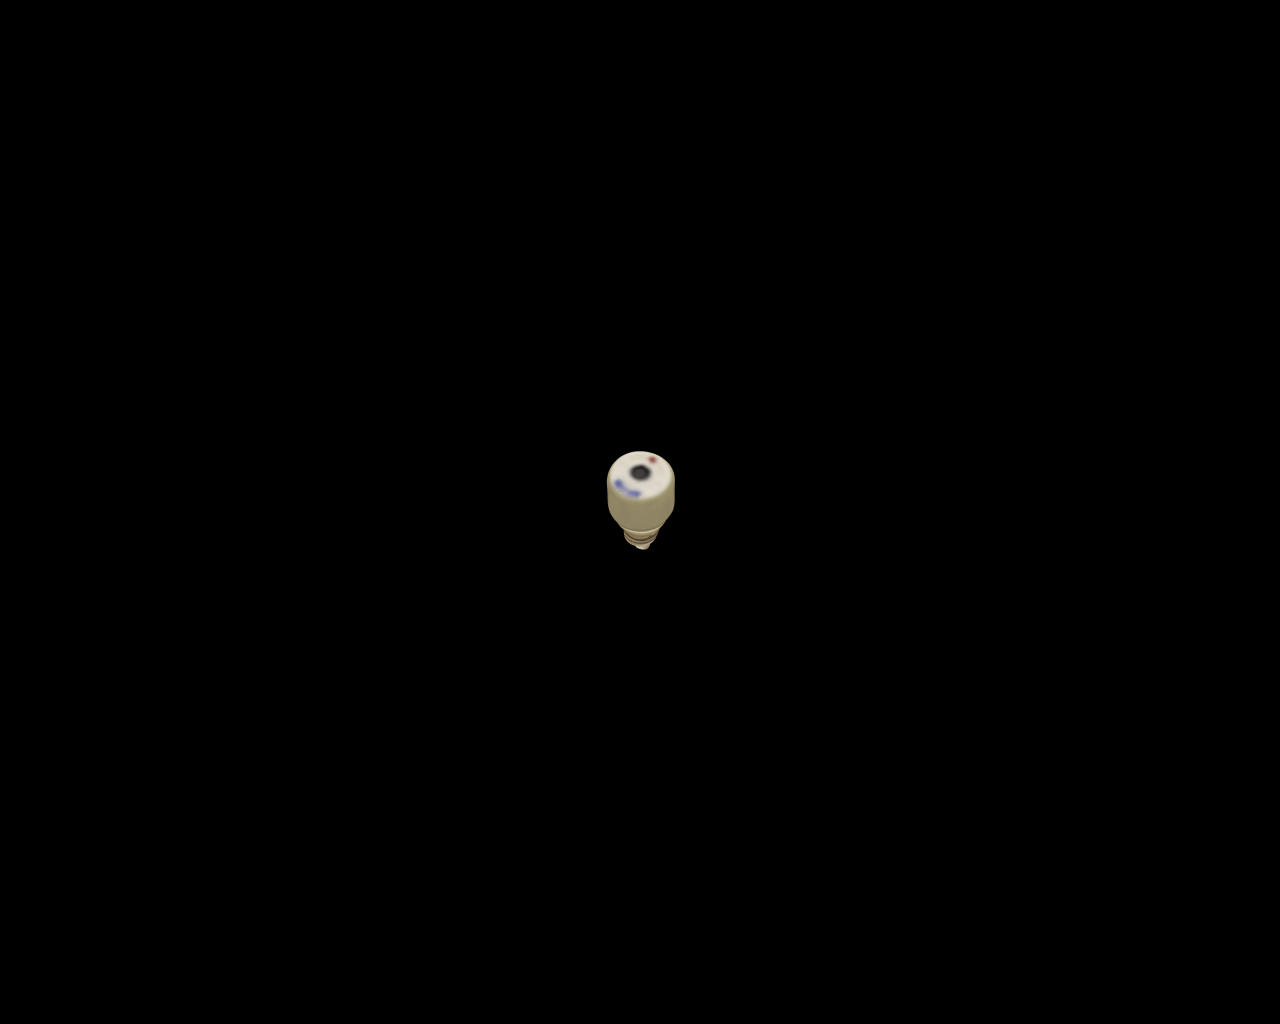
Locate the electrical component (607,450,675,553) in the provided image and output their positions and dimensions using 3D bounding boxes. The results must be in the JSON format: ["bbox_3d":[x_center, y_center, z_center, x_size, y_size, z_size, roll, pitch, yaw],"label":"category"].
[{"bbox_3d":[0.001,-0.003,0.650,0.040,0.040,0.078,0,-37,0],"label":"electrical component"}]
